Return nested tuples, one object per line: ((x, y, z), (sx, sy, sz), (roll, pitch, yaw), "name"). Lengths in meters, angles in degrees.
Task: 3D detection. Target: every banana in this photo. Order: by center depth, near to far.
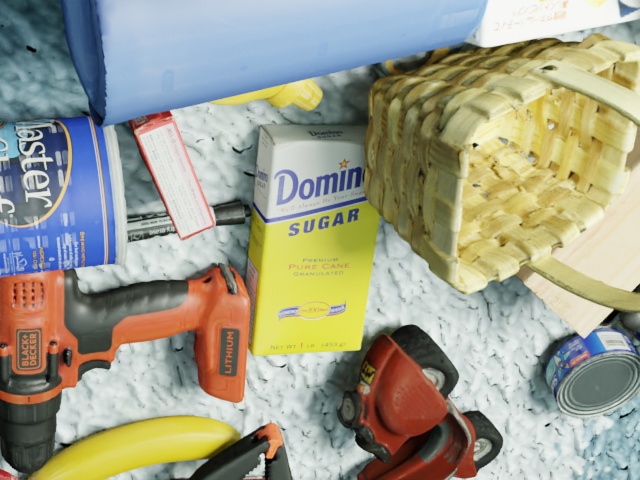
((-0.145, 0.175, 0.856), (0.197, 0.037, 0.070), (-6, 116, -16), "banana")

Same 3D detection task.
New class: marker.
((-0.110, -0.012, 0.786), (0.121, 0.020, 0.020), (-10, 118, -15), "marker")

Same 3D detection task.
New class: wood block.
((0.239, -0.036, 0.853), (0.206, 0.091, 0.090), (-47, 121, 7), "wood block")

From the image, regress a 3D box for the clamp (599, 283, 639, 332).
((0.288, 0.010, 0.887), (0.039, 0.120, 0.171), (33, 97, -4), "clamp")

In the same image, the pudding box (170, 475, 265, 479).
((-0.090, 0.257, 0.913), (0.090, 0.039, 0.113), (1, 114, -19), "pudding box")

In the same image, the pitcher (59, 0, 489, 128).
((-0.026, -0.154, 0.610), (0.242, 0.149, 0.145), (-13, 114, -18), "pitcher")

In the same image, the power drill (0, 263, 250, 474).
((-0.150, 0.090, 0.800), (0.187, 0.057, 0.184), (-2, 116, -18), "power drill")

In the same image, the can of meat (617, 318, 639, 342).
((0.324, 0.086, 0.946), (0.102, 0.084, 0.057), (28, 103, -28), "can of meat")

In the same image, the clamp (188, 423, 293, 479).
((-0.088, 0.239, 0.861), (0.164, 0.036, 0.210), (14, 108, -17), "clamp")

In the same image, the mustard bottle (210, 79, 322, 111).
((-0.072, -0.146, 0.711), (0.191, 0.058, 0.096), (35, 95, -29), "mustard bottle")

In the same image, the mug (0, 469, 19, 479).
((-0.271, 0.190, 0.785), (0.117, 0.093, 0.081), (8, 109, 5), "mug")

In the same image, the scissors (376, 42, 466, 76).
((0.125, -0.154, 0.800), (0.201, 0.016, 0.096), (8, 113, -22), "scissors")

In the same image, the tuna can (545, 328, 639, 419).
((0.246, 0.119, 0.953), (0.086, 0.034, 0.086), (-8, 132, -9), "tuna can")

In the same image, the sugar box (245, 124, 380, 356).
((-0.005, 0.001, 0.813), (0.093, 0.048, 0.176), (-2, 117, -19), "sugar box")

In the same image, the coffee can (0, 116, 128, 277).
((-0.203, -0.027, 0.698), (0.140, 0.103, 0.103), (-7, 117, -16), "coffee can")

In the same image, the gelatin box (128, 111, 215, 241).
((-0.106, -0.055, 0.735), (0.030, 0.073, 0.089), (-23, 120, -7), "gelatin box")
